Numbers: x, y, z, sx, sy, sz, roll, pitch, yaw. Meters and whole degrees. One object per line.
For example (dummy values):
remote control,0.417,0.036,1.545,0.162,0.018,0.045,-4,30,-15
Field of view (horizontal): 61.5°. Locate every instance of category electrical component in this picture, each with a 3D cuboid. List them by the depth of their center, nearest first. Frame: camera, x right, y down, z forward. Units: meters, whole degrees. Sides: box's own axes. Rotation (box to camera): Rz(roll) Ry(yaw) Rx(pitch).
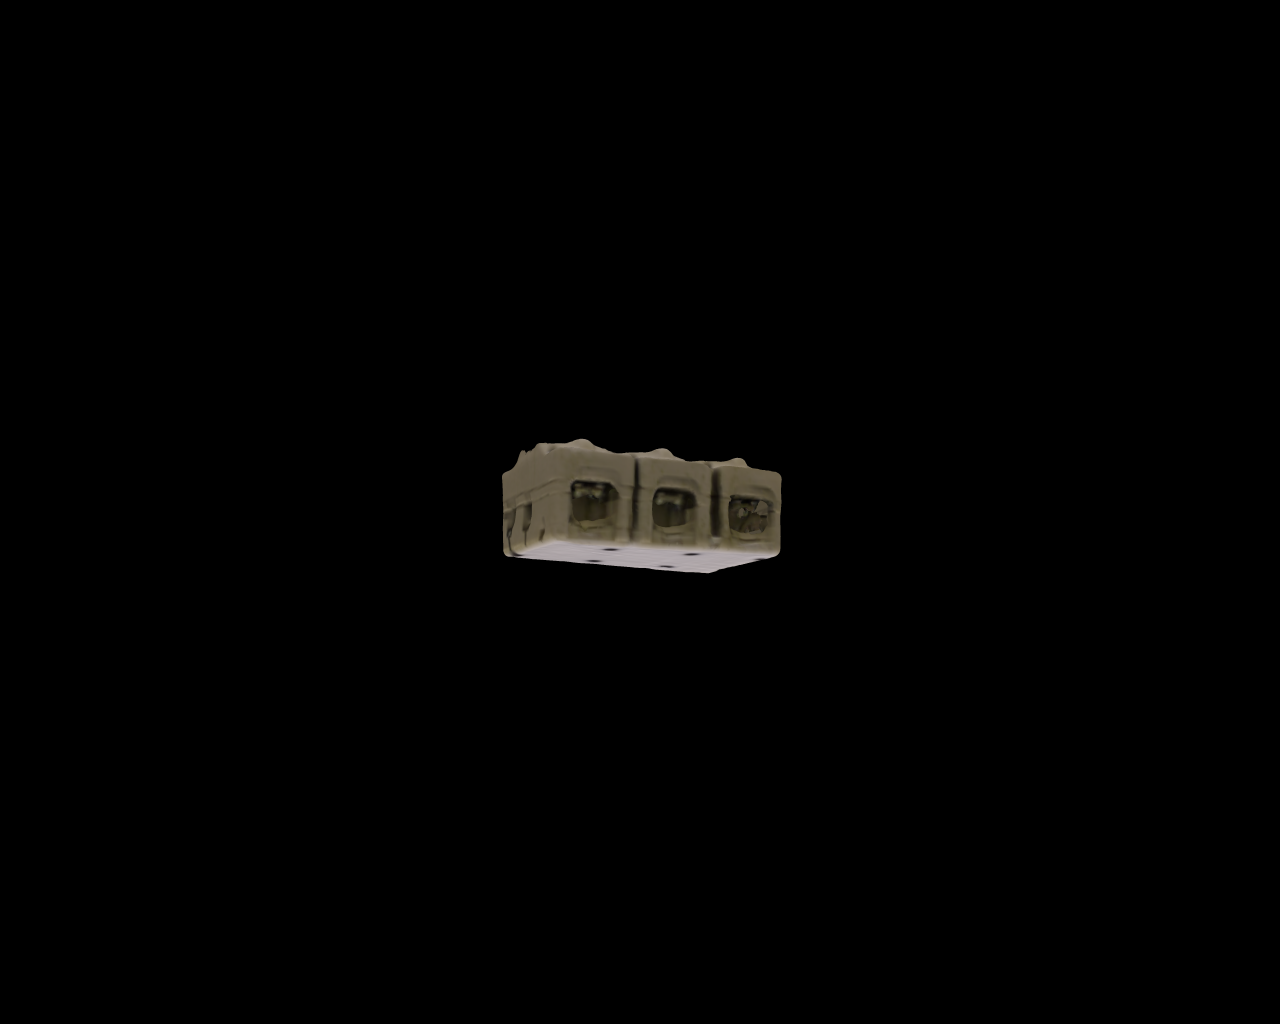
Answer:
electrical component,0.001,-0.003,0.650,0.150,0.061,0.089,5,-11,-28
